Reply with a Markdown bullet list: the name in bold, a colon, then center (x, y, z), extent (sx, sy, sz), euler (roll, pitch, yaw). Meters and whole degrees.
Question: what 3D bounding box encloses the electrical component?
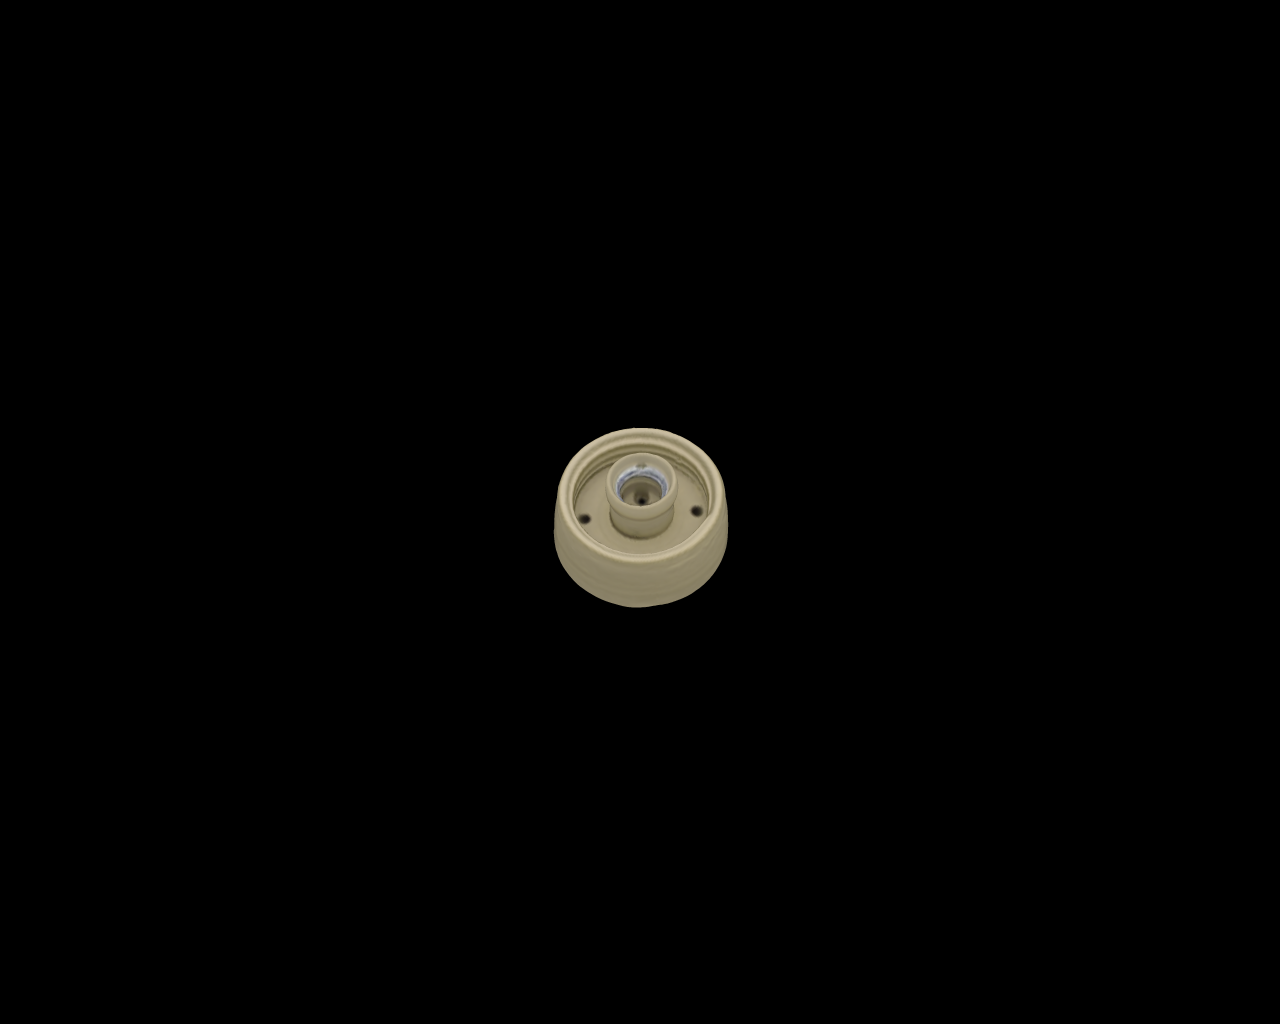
- **electrical component**: center (0.001, -0.003, 0.650), extent (0.108, 0.108, 0.060), euler (0, -34, 0)
